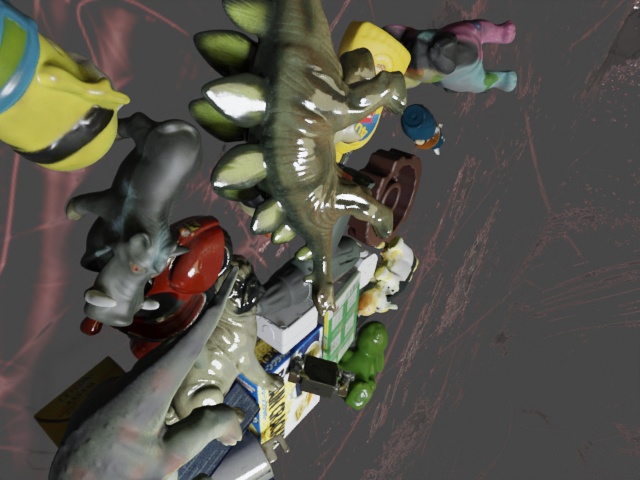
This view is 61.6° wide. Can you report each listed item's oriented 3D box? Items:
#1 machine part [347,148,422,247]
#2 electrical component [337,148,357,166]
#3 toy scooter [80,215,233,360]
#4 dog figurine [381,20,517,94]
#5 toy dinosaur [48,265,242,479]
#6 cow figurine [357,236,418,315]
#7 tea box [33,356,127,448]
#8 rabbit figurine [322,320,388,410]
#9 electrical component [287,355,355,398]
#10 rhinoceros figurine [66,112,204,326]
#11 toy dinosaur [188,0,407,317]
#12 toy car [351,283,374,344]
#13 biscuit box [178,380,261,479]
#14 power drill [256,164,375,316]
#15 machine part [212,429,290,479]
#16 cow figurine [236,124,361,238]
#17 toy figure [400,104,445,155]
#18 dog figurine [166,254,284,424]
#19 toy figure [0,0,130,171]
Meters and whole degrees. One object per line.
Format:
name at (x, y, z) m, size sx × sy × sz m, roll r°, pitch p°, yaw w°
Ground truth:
machine part at (0.109, -0.075, 0.926) m, size 0.179 × 0.056 × 0.179 m, roll -40°, pitch 145°, yaw -36°
electrical component at (0.044, -0.157, 0.779) m, size 0.094 × 0.021 × 0.063 m, roll -63°, pitch 152°, yaw 1°
toy scooter at (-0.174, 0.052, 0.563) m, size 0.135 × 0.075 × 0.183 m, roll 11°, pitch 110°, yaw -60°
dog figurine at (0.177, -0.275, 0.814) m, size 0.219 × 0.192 × 0.108 m, roll -8°, pitch 107°, yaw -22°
toy dinosaur at (-0.186, 0.214, 0.509) m, size 0.192 × 0.131 × 0.404 m, roll -14°, pitch 121°, yaw -51°
cow figurine at (0.127, 0.081, 1.019) m, size 0.098 × 0.068 × 0.167 m, roll 40°, pitch 66°, yaw -30°
tea box at (-0.236, 0.224, 0.617) m, size 0.098 × 0.068 × 0.169 m, roll -40°, pitch 146°, yaw -31°
rabbit figurine at (0.092, 0.250, 1.117) m, size 0.170 × 0.121 × 0.159 m, roll -56°, pitch 158°, yaw -3°
electrical component at (0.003, 0.207, 0.827) m, size 0.078 × 0.102 × 0.045 m, roll -64°, pitch 172°, yaw -62°
rhinoceros figurine at (-0.160, -0.018, 0.482) m, size 0.073 × 0.112 × 0.190 m, roll 28°, pitch 83°, yaw -64°
toy dinosaur at (-0.022, -0.134, 0.524) m, size 0.198 × 0.105 × 0.470 m, roll -10°, pitch 110°, yaw -21°
toy car at (0.086, 0.132, 1.074) m, size 0.202 × 0.056 × 0.073 m, roll -43°, pitch 153°, yaw -28°
biscuit box at (-0.166, 0.287, 0.740) m, size 0.059 × 0.062 × 0.203 m, roll -30°, pitch -168°, yaw 44°
power drill at (-0.002, -0.002, 0.786) m, size 0.232 × 0.086 × 0.207 m, roll -18°, pitch 126°, yaw -53°
machine part at (-0.159, 0.363, 0.808) m, size 0.243 × 0.079 × 0.079 m, roll -26°, pitch 140°, yaw -19°
cow figurine at (-0.024, -0.105, 0.640) m, size 0.195 × 0.086 × 0.127 m, roll -43°, pitch 113°, yaw -5°
toy figure at (0.182, -0.193, 0.938) m, size 0.064 × 0.058 × 0.154 m, roll -58°, pitch 157°, yaw 7°
dog figurine at (-0.143, 0.125, 0.673) m, size 0.172 × 0.121 × 0.190 m, roll -37°, pitch 127°, yaw -37°
toy figure at (-0.210, -0.107, 0.354) m, size 0.089 × 0.082 × 0.180 m, roll -44°, pitch 160°, yaw 7°
